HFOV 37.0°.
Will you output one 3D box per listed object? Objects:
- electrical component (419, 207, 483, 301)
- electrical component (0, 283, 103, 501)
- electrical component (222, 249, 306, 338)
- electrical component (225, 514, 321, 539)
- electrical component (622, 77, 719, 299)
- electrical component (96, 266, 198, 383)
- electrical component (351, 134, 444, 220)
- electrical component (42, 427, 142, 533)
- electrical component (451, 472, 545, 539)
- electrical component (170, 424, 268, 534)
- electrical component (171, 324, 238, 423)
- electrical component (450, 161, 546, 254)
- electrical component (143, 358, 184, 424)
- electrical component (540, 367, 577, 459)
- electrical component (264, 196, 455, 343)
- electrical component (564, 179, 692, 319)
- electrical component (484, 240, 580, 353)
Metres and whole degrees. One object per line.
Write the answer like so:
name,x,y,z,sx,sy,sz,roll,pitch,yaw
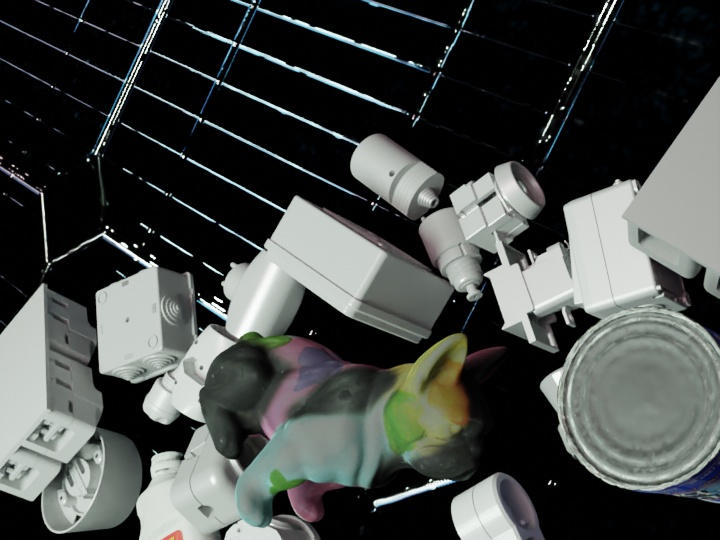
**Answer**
electrical component,0.074,-0.012,0.826,0.040,0.040,0.078,-35,59,24
electrical component,-0.306,0.116,1.030,0.105,0.060,0.186,-46,35,18
electrical component,-0.092,0.018,0.941,0.079,0.043,0.077,30,96,38
electrical component,-0.071,0.236,0.859,0.080,0.051,0.080,-11,71,34
electrical component,0.259,-0.072,0.659,0.105,0.060,0.186,34,85,21
electrical component,-0.202,0.051,1.010,0.100,0.048,0.099,-21,65,30
electrical component,0.034,-0.073,0.872,0.081,0.043,0.043,40,102,37
electrical component,-0.252,0.194,0.998,0.099,0.064,0.099,-11,71,34
electrical component,0.097,0.217,0.738,0.074,0.052,0.138,-36,59,24
electrical component,-0.107,0.161,0.883,0.059,0.053,0.095,-31,22,26
electrical component,-0.117,0.099,0.937,0.079,0.043,0.077,31,96,32
electrical component,0.105,-0.049,0.810,0.055,0.048,0.066,-37,51,28
electrical component,-0.170,0.108,0.978,0.035,0.035,0.061,40,104,37
electrical component,0.154,0.095,0.734,0.045,0.045,0.055,-33,60,25
electrical component,0.000,0.000,0.836,0.109,0.109,0.056,34,95,38
electrical component,0.178,-0.015,0.736,0.061,0.062,0.096,-20,66,31
electrical component,0.132,0.014,0.776,0.064,0.042,0.081,-28,63,24
